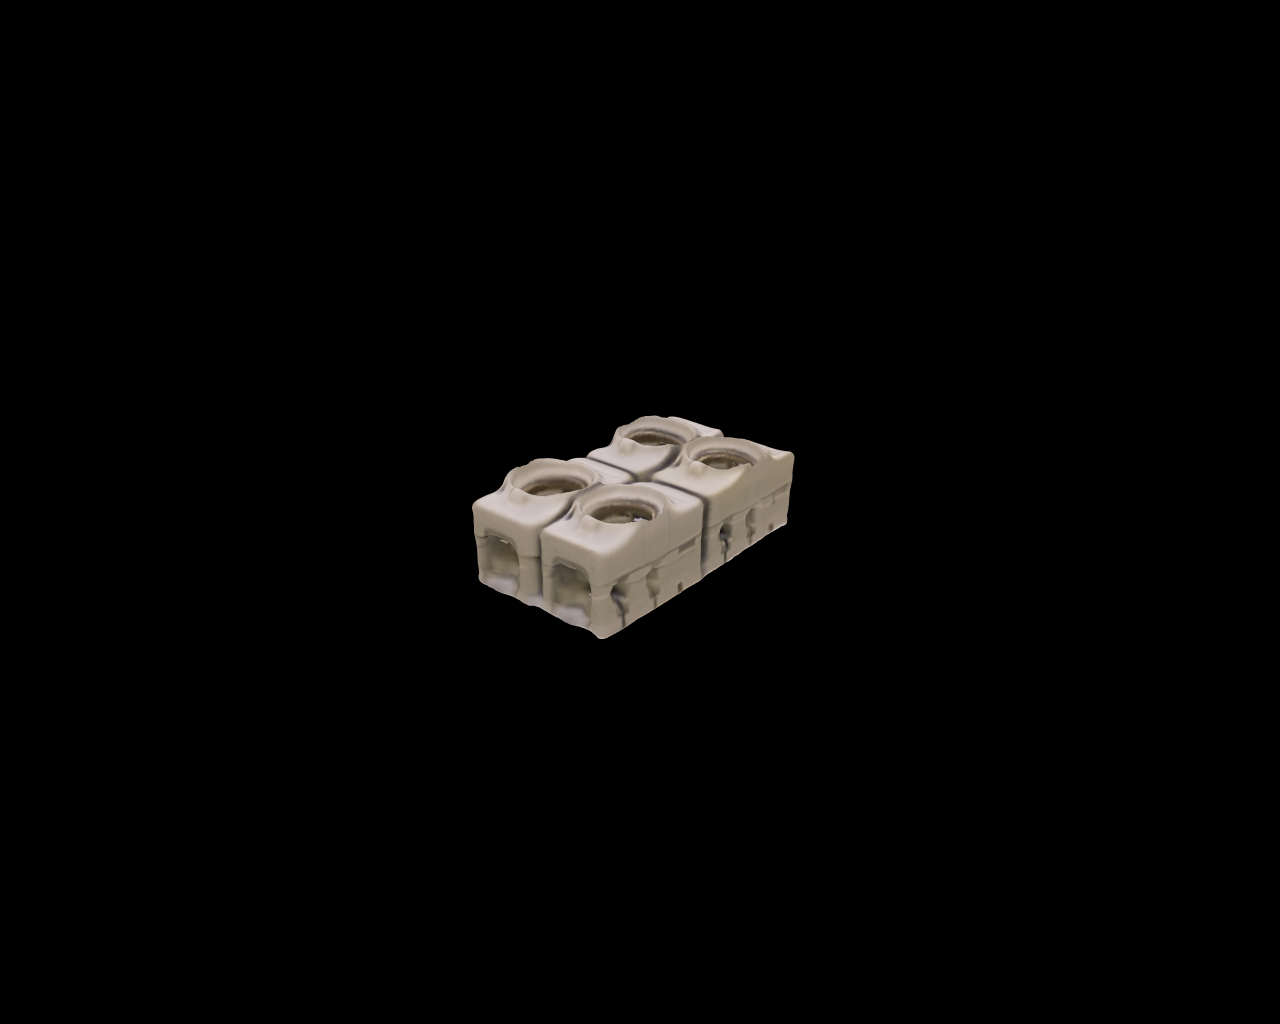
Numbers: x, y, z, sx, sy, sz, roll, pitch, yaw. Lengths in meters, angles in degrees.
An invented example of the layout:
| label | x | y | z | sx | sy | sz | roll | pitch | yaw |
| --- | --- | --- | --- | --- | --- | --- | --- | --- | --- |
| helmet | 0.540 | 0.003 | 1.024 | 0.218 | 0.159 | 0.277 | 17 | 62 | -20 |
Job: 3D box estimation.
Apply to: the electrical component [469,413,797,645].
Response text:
| label | x | y | z | sx | sy | sz | roll | pitch | yaw |
| --- | --- | --- | --- | --- | --- | --- | --- | --- | --- |
| electrical component | 0.001 | -0.003 | 0.650 | 0.105 | 0.060 | 0.186 | 21 | 33 | 36 |
